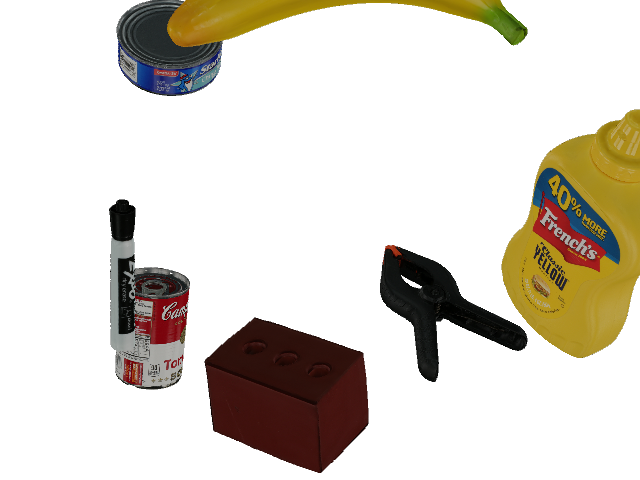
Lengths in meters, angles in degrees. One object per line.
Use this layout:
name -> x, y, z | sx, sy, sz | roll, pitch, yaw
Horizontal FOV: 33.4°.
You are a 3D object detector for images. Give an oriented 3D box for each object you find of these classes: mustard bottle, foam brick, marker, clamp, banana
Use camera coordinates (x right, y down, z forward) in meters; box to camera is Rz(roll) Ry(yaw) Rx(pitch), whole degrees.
mustard bottle -> 0.176, -0.011, 0.690 | 0.058, 0.096, 0.192 | -21, -33, -22
foam brick -> -0.019, 0.087, 0.608 | 0.078, 0.051, 0.052 | 15, 33, 28
marker -> -0.147, 0.026, 0.792 | 0.020, 0.121, 0.020 | 4, 26, -2
clamp -> 0.122, 0.065, 1.053 | 0.120, 0.039, 0.171 | -4, 44, -25
banana -> 0.014, -0.139, 0.588 | 0.197, 0.069, 0.037 | -3, -41, -7

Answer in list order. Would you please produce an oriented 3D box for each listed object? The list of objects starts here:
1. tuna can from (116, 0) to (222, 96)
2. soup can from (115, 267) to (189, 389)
tuna can -> -0.123, -0.157, 0.871 | 0.086, 0.086, 0.034 | 0, -40, -10
soup can -> -0.166, 0.086, 1.046 | 0.068, 0.102, 0.068 | 6, 20, -3
